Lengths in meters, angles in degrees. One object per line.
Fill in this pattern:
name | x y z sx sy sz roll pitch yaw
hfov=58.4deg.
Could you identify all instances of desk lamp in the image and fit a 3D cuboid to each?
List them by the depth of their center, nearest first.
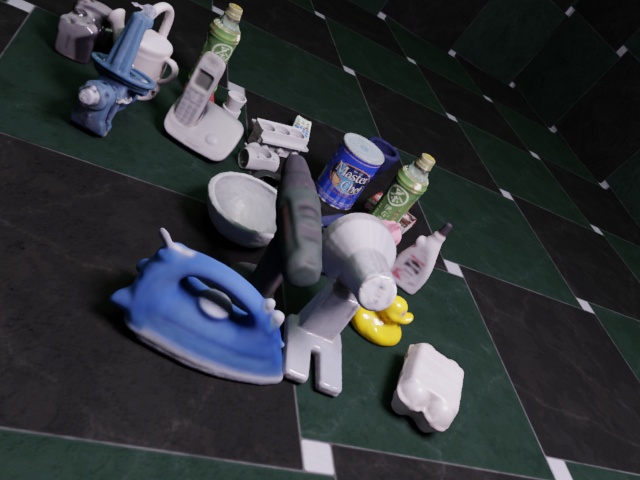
desk lamp | 0.039 0.088 0.865 0.118 0.213 0.203 24 33 -17

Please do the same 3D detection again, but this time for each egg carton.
egg carton | 0.175 0.238 0.930 0.107 0.069 0.150 35 32 -1

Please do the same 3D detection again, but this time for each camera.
camera | -0.457 -0.430 1.197 0.137 0.100 0.143 26 33 -14

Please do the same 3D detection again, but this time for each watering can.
watering can | -0.357 -0.395 1.155 0.173 0.194 0.101 26 33 -14

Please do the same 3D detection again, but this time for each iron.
iron | -0.135 0.091 0.768 0.258 0.141 0.118 30 32 -8

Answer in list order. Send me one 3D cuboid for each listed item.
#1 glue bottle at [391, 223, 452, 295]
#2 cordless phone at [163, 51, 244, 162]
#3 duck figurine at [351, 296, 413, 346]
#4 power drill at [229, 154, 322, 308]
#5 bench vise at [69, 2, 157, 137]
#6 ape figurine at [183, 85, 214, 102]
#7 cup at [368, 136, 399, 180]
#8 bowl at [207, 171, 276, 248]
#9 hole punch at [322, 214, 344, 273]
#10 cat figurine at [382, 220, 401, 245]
glue bottle | 0.206 0.028 1.139 0.078 0.173 0.037 38 32 6
cordless phone | -0.209 -0.259 1.122 0.148 0.185 0.094 31 32 -7
duck figurine | 0.112 0.130 1.000 0.105 0.086 0.077 27 32 -12
power drill | -0.065 0.005 0.883 0.076 0.208 0.229 15 37 -28
bench vise | -0.346 -0.299 1.013 0.122 0.219 0.207 19 35 -24
ape figurine | -0.260 -0.320 1.244 0.076 0.092 0.077 16 36 -28
cup | 0.130 -0.201 1.447 0.118 0.095 0.091 3 44 -41
bowl | -0.131 -0.041 1.009 0.168 0.074 0.167 24 33 -17
hole punch | 0.010 0.004 1.066 0.101 0.091 0.108 12 38 -33
cat figurine | 0.111 0.003 1.137 0.128 0.117 0.067 -10 53 -49
